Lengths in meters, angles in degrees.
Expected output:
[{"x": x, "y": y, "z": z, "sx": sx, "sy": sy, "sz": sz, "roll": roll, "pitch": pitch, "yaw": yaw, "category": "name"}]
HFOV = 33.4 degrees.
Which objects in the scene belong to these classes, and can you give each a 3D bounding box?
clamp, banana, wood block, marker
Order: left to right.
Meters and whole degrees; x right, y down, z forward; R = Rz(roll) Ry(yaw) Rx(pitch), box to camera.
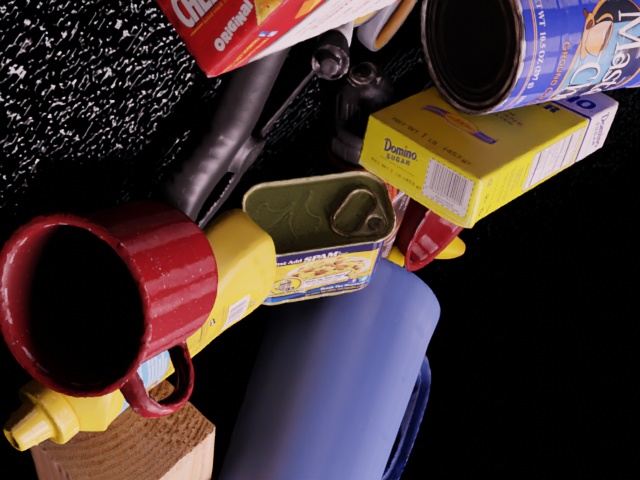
[{"x": -0.138, "y": 0.174, "z": 0.760, "sx": 0.090, "sy": 0.091, "sz": 0.206, "roll": -41, "pitch": 160, "yaw": -28, "category": "wood block"}, {"x": -0.045, "y": -0.064, "z": 0.604, "sx": 0.172, "sy": 0.039, "sz": 0.120, "roll": -53, "pitch": 169, "yaw": 27, "category": "clamp"}, {"x": 0.009, "y": -0.116, "z": 0.562, "sx": 0.121, "sy": 0.020, "sz": 0.020, "roll": -82, "pitch": -164, "yaw": -56, "category": "marker"}, {"x": 0.085, "y": 0.017, "z": 1.045, "sx": 0.037, "sy": 0.069, "sz": 0.197, "roll": -23, "pitch": -173, "yaw": 35, "category": "banana"}]

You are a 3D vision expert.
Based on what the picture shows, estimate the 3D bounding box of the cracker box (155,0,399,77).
[{"x": 0.042, "y": -0.168, "z": 0.478, "sx": 0.213, "sy": 0.072, "sz": 0.164, "roll": -34, "pitch": 180, "yaw": -45, "category": "cracker box"}]

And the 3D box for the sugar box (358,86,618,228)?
[{"x": 0.118, "y": -0.075, "z": 0.726, "sx": 0.175, "sy": 0.093, "sz": 0.048, "roll": -31, "pitch": 144, "yaw": -40, "category": "sugar box"}]

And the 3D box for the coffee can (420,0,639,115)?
[{"x": 0.152, "y": -0.142, "z": 0.696, "sx": 0.140, "sy": 0.103, "sz": 0.103, "roll": -13, "pitch": 144, "yaw": -28, "category": "coffee can"}]

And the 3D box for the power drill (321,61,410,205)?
[{"x": 0.075, "y": -0.106, "z": 0.791, "sx": 0.187, "sy": 0.057, "sz": 0.184, "roll": -42, "pitch": 158, "yaw": -21, "category": "power drill"}]

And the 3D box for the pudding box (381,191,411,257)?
[{"x": 0.029, "y": -0.001, "z": 0.908, "sx": 0.089, "sy": 0.039, "sz": 0.113, "roll": -41, "pitch": 160, "yaw": -29, "category": "pudding box"}]

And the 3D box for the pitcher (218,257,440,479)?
[{"x": 0.006, "y": 0.141, "z": 0.819, "sx": 0.145, "sy": 0.149, "sz": 0.242, "roll": 104, "pitch": 6, "yaw": -60, "category": "pitcher"}]

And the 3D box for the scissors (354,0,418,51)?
[{"x": 0.068, "y": -0.202, "z": 0.643, "sx": 0.096, "sy": 0.016, "sz": 0.202, "roll": -23, "pitch": 147, "yaw": -56, "category": "scissors"}]

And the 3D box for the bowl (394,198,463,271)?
[{"x": 0.110, "y": -0.051, "z": 0.982, "sx": 0.162, "sy": 0.055, "sz": 0.162, "roll": -45, "pitch": 161, "yaw": -20, "category": "bowl"}]

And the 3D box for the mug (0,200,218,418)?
[{"x": -0.099, "y": 0.035, "z": 0.548, "sx": 0.093, "sy": 0.117, "sz": 0.081, "roll": -30, "pitch": 178, "yaw": 27, "category": "mug"}]

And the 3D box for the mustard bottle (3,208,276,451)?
[{"x": -0.111, "y": 0.062, "z": 0.653, "sx": 0.191, "sy": 0.058, "sz": 0.096, "roll": -40, "pitch": 167, "yaw": -32, "category": "mustard bottle"}]

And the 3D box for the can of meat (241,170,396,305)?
[{"x": -0.005, "y": 0.001, "z": 0.748, "sx": 0.102, "sy": 0.057, "sz": 0.084, "roll": -8, "pitch": 152, "yaw": -11, "category": "can of meat"}]
